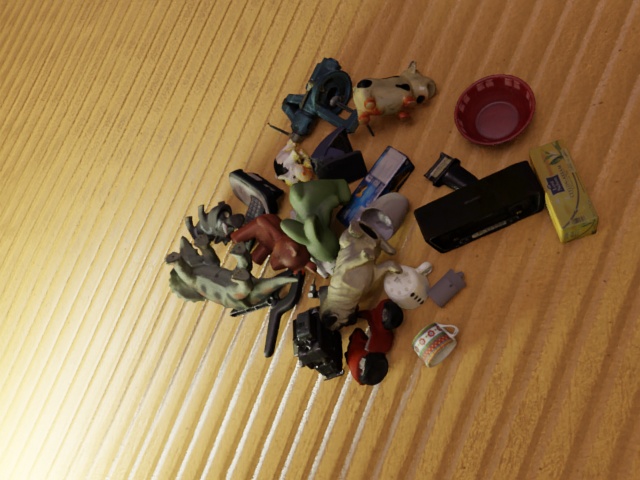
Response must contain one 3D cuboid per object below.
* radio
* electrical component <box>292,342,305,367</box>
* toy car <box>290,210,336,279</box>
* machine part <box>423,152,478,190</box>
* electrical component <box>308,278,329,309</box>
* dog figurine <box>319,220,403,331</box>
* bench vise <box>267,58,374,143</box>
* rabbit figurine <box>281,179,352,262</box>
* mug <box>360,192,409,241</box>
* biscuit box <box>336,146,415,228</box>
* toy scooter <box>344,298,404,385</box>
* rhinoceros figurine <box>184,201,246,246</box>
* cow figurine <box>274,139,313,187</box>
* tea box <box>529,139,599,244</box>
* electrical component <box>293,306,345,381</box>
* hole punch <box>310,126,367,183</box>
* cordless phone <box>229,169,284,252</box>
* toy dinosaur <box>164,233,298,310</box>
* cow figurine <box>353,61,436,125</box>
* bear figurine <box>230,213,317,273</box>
[{"bbox_3d":[0.311,-0.057,1.046,0.230,0.131,0.073,-24,65,18],"label":"radio"},{"bbox_3d":[-0.036,0.228,1.173,0.063,0.021,0.094,-37,54,50],"label":"electrical component"},{"bbox_3d":[-0.003,-0.004,1.227,0.073,0.056,0.202,-34,62,13],"label":"toy car"},{"bbox_3d":[0.291,-0.128,1.134,0.139,0.039,0.084,37,84,32],"label":"machine part"},{"bbox_3d":[0.020,0.123,1.182,0.102,0.045,0.078,-3,71,26],"label":"electrical component"},{"bbox_3d":[0.054,0.070,1.090,0.190,0.121,0.172,-50,21,23],"label":"dog figurine"},{"bbox_3d":[0.016,-0.311,1.284,0.241,0.128,0.223,39,96,34],"label":"bench vise"},{"bbox_3d":[0.000,-0.038,1.128,0.121,0.159,0.170,-15,84,29],"label":"rabbit figurine"},{"bbox_3d":[0.146,-0.046,1.149,0.081,0.109,0.107,25,44,26],"label":"mug"},{"bbox_3d":[0.123,-0.106,1.194,0.059,0.062,0.202,38,94,30],"label":"biscuit box"},{"bbox_3d":[0.094,0.197,1.104,0.135,0.075,0.183,24,98,51],"label":"toy scooter"},{"bbox_3d":[-0.258,-0.036,1.321,0.190,0.073,0.112,-19,84,44],"label":"rhinoceros figurine"},{"bbox_3d":[-0.070,-0.166,1.274,0.098,0.068,0.167,-42,28,15],"label":"cow figurine"},{"bbox_3d":[0.454,-0.090,1.005,0.068,0.098,0.169,-21,64,17],"label":"tea box"},{"bbox_3d":[-0.004,0.206,1.100,0.058,0.134,0.115,-26,40,16],"label":"electrical component"},{"bbox_3d":[0.036,-0.184,1.228,0.116,0.142,0.092,-23,66,3],"label":"hole punch"},{"bbox_3d":[-0.183,-0.068,1.334,0.147,0.088,0.184,34,110,30],"label":"cordless phone"},{"bbox_3d":[-0.213,0.097,1.234,0.405,0.192,0.131,20,57,28],"label":"toy dinosaur"},{"bbox_3d":[0.168,-0.331,1.203,0.195,0.085,0.127,-9,64,-14],"label":"cow figurine"},{"bbox_3d":[-0.100,0.024,1.212,0.132,0.120,0.196,-41,42,2],"label":"bear figurine"}]
